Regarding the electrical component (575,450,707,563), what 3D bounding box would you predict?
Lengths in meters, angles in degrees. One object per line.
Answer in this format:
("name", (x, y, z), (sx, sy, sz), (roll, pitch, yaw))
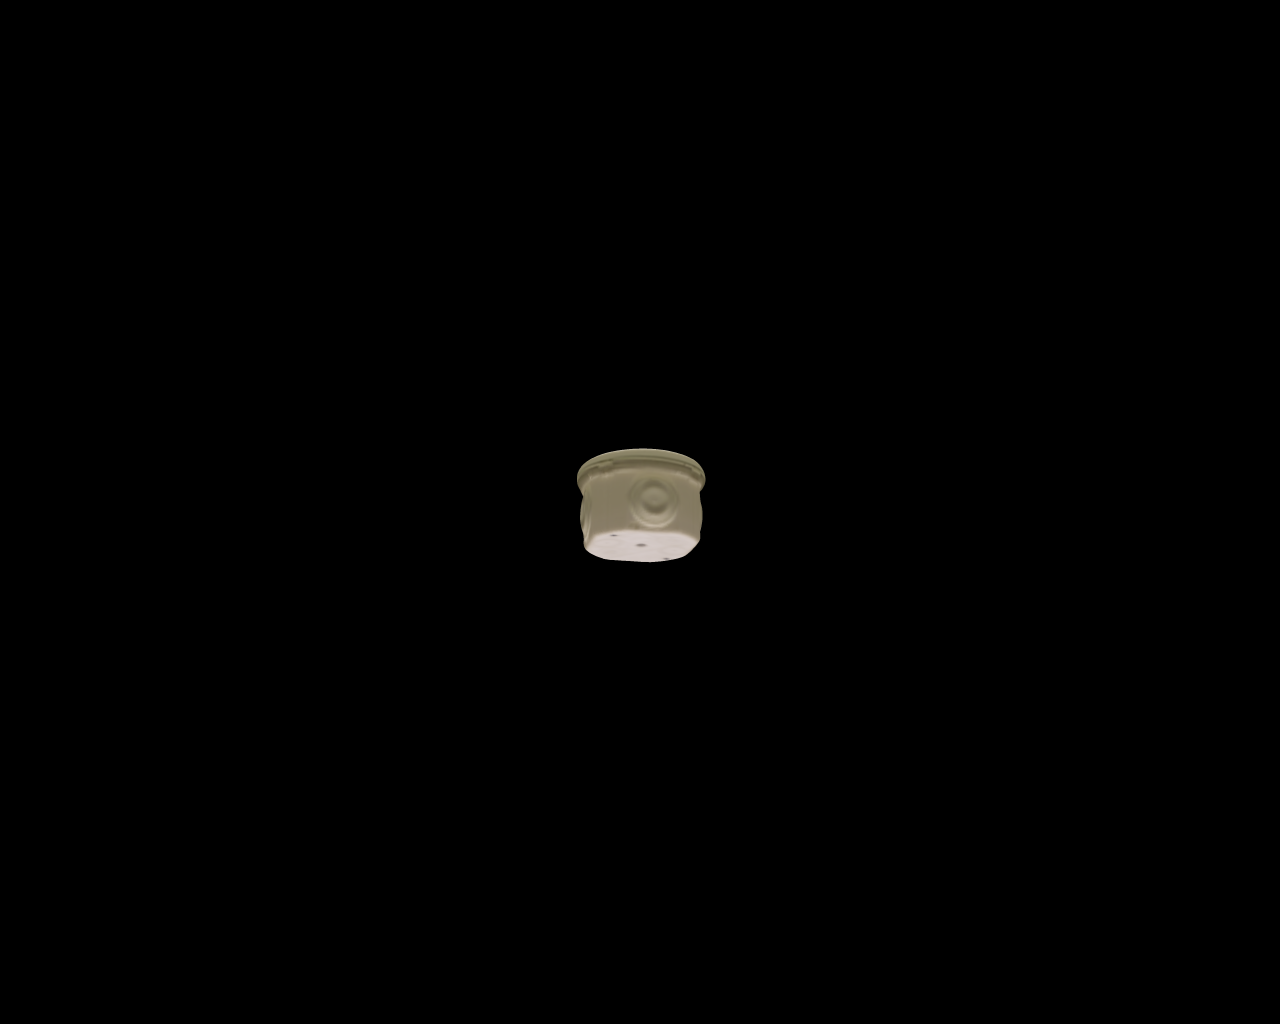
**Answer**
("electrical component", (0.001, -0.003, 0.650), (0.080, 0.051, 0.080), (0, -19, 0))
